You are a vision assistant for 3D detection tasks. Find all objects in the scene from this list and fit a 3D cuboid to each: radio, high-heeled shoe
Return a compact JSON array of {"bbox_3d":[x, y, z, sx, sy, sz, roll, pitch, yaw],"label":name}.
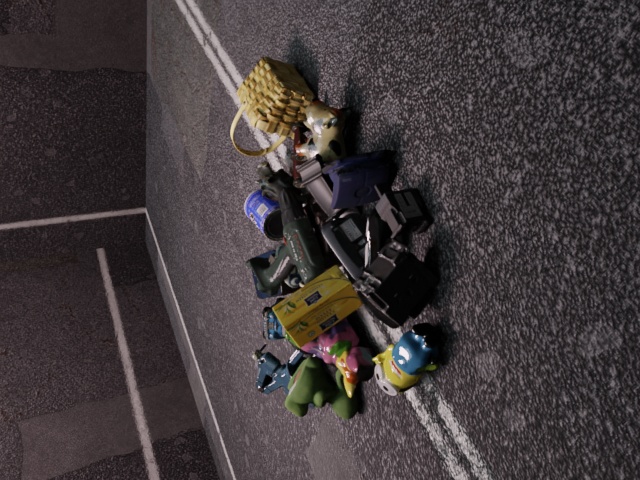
[{"bbox_3d":[-0.129,0.098,1.565,0.230,0.073,0.131,-20,81,65],"label":"radio"},{"bbox_3d":[0.132,0.048,1.054,0.145,0.086,0.248,-76,-20,-48],"label":"high-heeled shoe"}]

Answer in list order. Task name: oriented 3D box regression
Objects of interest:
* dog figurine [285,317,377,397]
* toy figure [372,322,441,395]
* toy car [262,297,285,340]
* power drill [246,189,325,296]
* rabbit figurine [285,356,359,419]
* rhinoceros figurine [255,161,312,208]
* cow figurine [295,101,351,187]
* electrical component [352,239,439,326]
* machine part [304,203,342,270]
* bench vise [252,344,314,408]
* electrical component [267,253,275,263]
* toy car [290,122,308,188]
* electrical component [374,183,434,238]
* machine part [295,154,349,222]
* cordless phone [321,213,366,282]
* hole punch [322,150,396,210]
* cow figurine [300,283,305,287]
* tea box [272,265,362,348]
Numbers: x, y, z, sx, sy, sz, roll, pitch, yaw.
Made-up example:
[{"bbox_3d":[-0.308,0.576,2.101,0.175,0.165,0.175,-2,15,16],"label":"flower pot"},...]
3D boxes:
[{"bbox_3d":[0.027,0.246,1.195,0.219,0.191,0.108,-116,33,-61],"label":"dog figurine"},{"bbox_3d":[0.169,0.226,1.006,0.082,0.089,0.180,-104,31,-44],"label":"toy figure"},{"bbox_3d":[-0.091,0.220,1.484,0.103,0.161,0.109,2,93,19],"label":"toy car"},{"bbox_3d":[-0.086,0.022,1.283,0.207,0.086,0.232,-39,69,30],"label":"power drill"},{"bbox_3d":[0.023,0.353,1.287,0.159,0.170,0.121,-60,6,9],"label":"rabbit figurine"},{"bbox_3d":[-0.100,-0.131,1.390,0.190,0.112,0.073,53,145,30],"label":"rhinoceros figurine"},{"bbox_3d":[0.018,-0.197,1.131,0.127,0.085,0.194,-6,111,38],"label":"cow figurine"},{"bbox_3d":[0.142,0.081,0.951,0.115,0.134,0.058,-50,32,-1],"label":"electrical component"},{"bbox_3d":[-0.003,-0.004,1.298,0.180,0.056,0.179,33,128,56],"label":"machine part"},{"bbox_3d":[-0.060,0.323,1.415,0.224,0.129,0.240,41,114,13],"label":"bench vise"},{"bbox_3d":[-0.121,0.068,1.439,0.094,0.021,0.063,47,131,38],"label":"electrical component"},{"bbox_3d":[-0.043,-0.199,1.277,0.202,0.053,0.089,102,166,-68],"label":"toy car"},{"bbox_3d":[0.143,-0.065,0.970,0.047,0.075,0.119,120,136,-53],"label":"electrical component"},{"bbox_3d":[0.007,-0.107,1.119,0.084,0.039,0.138,-22,102,39],"label":"machine part"},{"bbox_3d":[0.060,0.033,1.152,0.146,0.089,0.184,54,164,10],"label":"cordless phone"},{"bbox_3d":[0.072,-0.116,1.036,0.116,0.142,0.092,151,109,-76],"label":"hole punch"},{"bbox_3d":[-0.027,0.148,1.388,0.167,0.068,0.098,114,144,-47],"label":"cow figurine"},{"bbox_3d":[-0.004,0.143,1.155,0.068,0.170,0.098,50,174,44],"label":"tea box"}]
